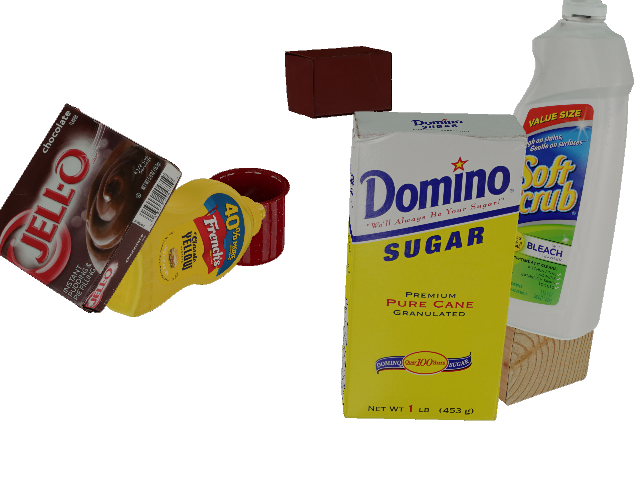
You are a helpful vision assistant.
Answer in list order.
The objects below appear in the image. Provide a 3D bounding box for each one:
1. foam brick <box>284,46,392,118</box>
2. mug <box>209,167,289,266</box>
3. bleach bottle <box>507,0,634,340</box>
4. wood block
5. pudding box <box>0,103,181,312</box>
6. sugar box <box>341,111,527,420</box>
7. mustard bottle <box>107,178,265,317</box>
[{"bbox_3d":[0.016,-0.135,0.905,0.078,0.051,0.053,-9,19,-25],"label":"foam brick"},{"bbox_3d":[-0.092,-0.023,1.180,0.117,0.081,0.093,-8,31,-16],"label":"mug"},{"bbox_3d":[0.174,-0.058,0.796,0.103,0.251,0.067,17,22,36],"label":"bleach bottle"},{"bbox_3d":[0.146,0.050,0.980,0.090,0.090,0.206,-13,30,-26],"label":"wood block"},{"bbox_3d":[-0.159,-0.022,0.713,0.090,0.113,0.039,29,-6,18],"label":"pudding box"},{"bbox_3d":[0.061,0.017,0.607,0.093,0.176,0.048,0,25,-2],"label":"sugar box"},{"bbox_3d":[-0.115,-0.004,0.957,0.058,0.096,0.191,13,22,33],"label":"mustard bottle"}]
